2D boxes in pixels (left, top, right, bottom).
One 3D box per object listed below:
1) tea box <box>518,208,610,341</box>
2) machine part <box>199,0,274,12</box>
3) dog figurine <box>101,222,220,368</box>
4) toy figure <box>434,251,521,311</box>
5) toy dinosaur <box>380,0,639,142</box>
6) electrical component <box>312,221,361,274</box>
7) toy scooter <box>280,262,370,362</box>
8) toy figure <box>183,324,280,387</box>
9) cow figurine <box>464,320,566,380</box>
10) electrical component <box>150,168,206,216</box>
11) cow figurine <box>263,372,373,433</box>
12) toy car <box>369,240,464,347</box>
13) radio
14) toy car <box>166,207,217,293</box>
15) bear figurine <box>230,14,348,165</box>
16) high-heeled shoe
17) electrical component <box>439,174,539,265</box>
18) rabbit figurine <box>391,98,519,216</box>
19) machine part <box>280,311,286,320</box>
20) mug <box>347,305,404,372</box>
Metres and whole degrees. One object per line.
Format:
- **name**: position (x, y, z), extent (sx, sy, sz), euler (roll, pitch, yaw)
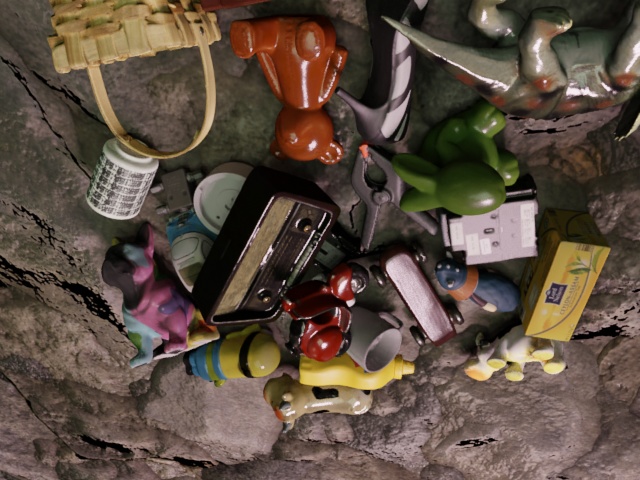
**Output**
- **tea box**: position (0.347, 0.051, 0.782), extent (0.068, 0.098, 0.169), euler (9, 124, 3)
- **machine part**: position (-0.023, -0.302, 0.551), extent (0.202, 0.201, 0.087), euler (-7, 118, 13)
- **dog figurine**: position (-0.270, 0.085, 0.892), extent (0.108, 0.191, 0.219), euler (-21, 82, 23)
- **toy figure**: position (0.234, 0.069, 0.819), extent (0.154, 0.064, 0.057), euler (20, 121, -18)
- **toy dinosaur**: position (0.277, -0.193, 0.613), extent (0.405, 0.131, 0.192), euler (3, 139, 11)
- **electrical component**: position (-0.002, -0.002, 0.826), extent (0.119, 0.048, 0.075), euler (38, 119, -17)
- **toy scooter**: position (-0.007, 0.113, 0.796), extent (0.135, 0.075, 0.183), euler (-7, 128, -35)
- **toy figure**: position (-0.156, 0.212, 0.956), extent (0.180, 0.089, 0.082), euler (-11, 127, 12)
- **cow figurine**: position (0.311, 0.173, 0.876), extent (0.068, 0.098, 0.167), euler (41, 137, -24)
- **electrical component**: position (-0.211, -0.073, 0.809), extent (0.094, 0.021, 0.063), euler (-16, 88, 16)
- **cow figurine**: position (-0.004, 0.274, 0.952), extent (0.195, 0.127, 0.085), euler (0, 119, 5)
- **toy car**: position (0.156, 0.088, 0.857), extent (0.089, 0.053, 0.202), euler (-34, 114, 3)
- **radio**: position (-0.077, 0.017, 0.760), extent (0.131, 0.073, 0.229), euler (8, 123, -42)
- **toy car**: position (-0.177, 0.031, 0.839), extent (0.109, 0.103, 0.161), euler (-20, 119, 18)
- **bear figurine**: position (-0.033, -0.178, 0.677), extent (0.120, 0.132, 0.195), euler (11, 118, 16)
- **high-heeled shoe**: position (0.110, -0.237, 0.663), extent (0.145, 0.086, 0.248), euler (18, 109, -45)
- **electrical component**: position (0.241, -0.027, 0.771), extent (0.134, 0.058, 0.114), euler (-6, 119, 12)
- **rabbit figurine**: position (0.172, -0.091, 0.673), extent (0.159, 0.170, 0.121), euler (-9, 119, 12)
- **machine part**: position (-0.075, 0.073, 0.889), extent (0.084, 0.039, 0.138), euler (23, 124, -1)
- **mug**: position (0.077, 0.146, 0.883), extent (0.107, 0.109, 0.080), euler (32, 143, 40)
